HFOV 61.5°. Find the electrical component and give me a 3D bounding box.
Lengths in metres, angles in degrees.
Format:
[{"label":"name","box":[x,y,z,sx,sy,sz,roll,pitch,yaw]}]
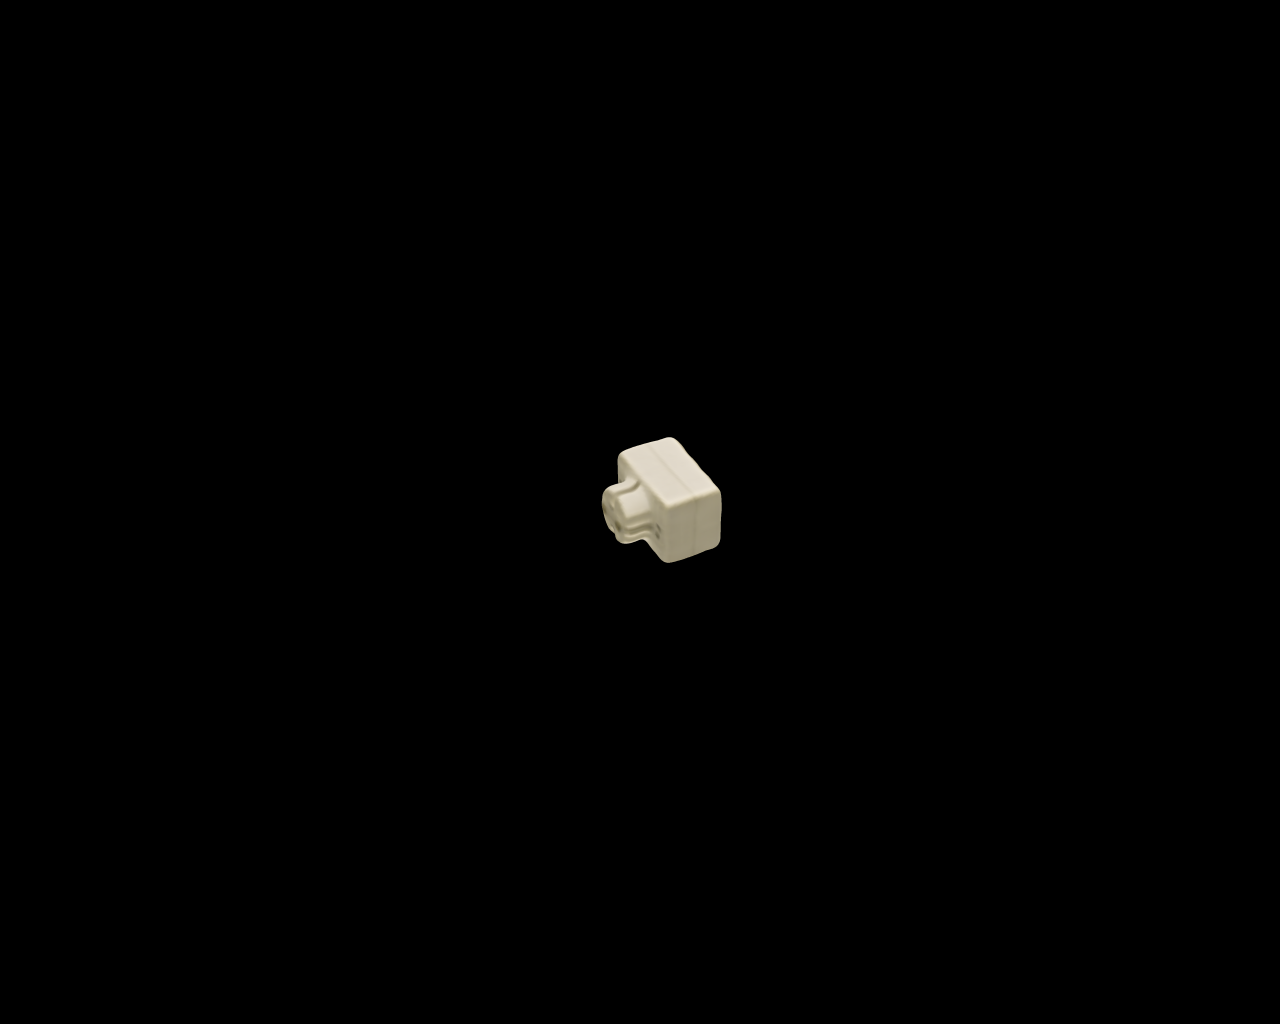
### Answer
[{"label":"electrical component","box":[0.001,-0.003,0.650,0.077,0.047,0.066,-17,41,-21]}]
